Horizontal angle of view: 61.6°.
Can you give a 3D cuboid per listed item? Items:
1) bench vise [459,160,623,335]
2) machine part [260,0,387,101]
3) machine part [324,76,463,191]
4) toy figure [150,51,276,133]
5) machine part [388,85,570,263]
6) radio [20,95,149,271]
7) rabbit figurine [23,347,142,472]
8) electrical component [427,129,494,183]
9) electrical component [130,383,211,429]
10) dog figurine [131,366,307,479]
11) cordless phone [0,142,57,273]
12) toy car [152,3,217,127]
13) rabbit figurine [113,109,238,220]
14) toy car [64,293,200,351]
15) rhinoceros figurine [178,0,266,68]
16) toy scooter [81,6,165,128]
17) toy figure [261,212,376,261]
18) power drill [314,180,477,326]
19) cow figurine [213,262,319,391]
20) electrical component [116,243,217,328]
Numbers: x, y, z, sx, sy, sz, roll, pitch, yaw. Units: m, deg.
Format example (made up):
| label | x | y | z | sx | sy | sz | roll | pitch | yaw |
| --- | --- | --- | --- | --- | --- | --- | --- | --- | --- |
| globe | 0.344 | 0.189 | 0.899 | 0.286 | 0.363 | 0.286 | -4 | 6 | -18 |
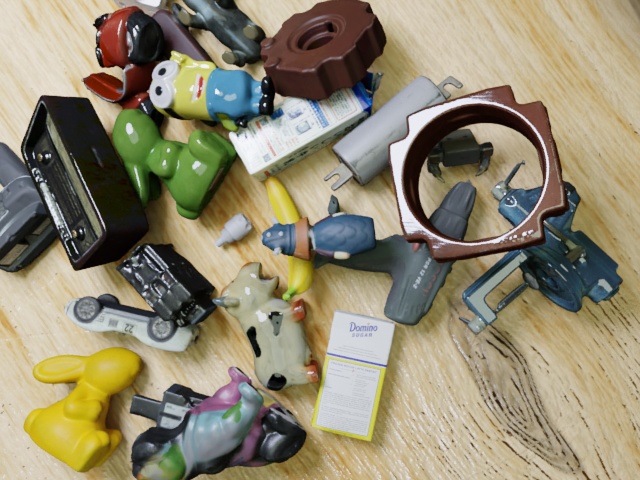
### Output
| label | x | y | z | sx | sy | sz | roll | pitch | yaw |
| --- | --- | --- | --- | --- | --- | --- | --- | --- | --- |
| bench vise | 0.288 | 0.031 | 0.760 | 0.240 | 0.129 | 0.223 | -41 | 84 | -2 |
| machine part | 0.003 | -0.272 | 0.760 | 0.179 | 0.056 | 0.179 | -13 | 49 | 15 |
| machine part | 0.104 | -0.160 | 0.792 | 0.243 | 0.079 | 0.079 | -40 | 87 | 2 |
| toy figure | -0.152 | -0.200 | 0.753 | 0.180 | 0.089 | 0.082 | 7 | 62 | 7 |
| machine part | 0.200 | -0.079 | 0.692 | 0.202 | 0.087 | 0.201 | -13 | 81 | 21 |
| radio | -0.342 | -0.079 | 0.769 | 0.131 | 0.073 | 0.229 | -38 | 74 | 38 |
| rabbit figurine | -0.345 | 0.234 | 0.809 | 0.162 | 0.121 | 0.173 | 31 | 77 | 13 |
| electrical component | 0.201 | -0.125 | 0.794 | 0.102 | 0.078 | 0.045 | -11 | 129 | -1 |
| electrical component | -0.223 | 0.261 | 0.818 | 0.119 | 0.048 | 0.074 | 11 | 90 | 4 |
| dog figurine | -0.149 | 0.297 | 0.751 | 0.219 | 0.109 | 0.191 | -46 | 114 | -8 |
| cordless phone | -0.494 | -0.056 | 0.833 | 0.146 | 0.088 | 0.184 | -45 | 76 | 2 |
| toy car | -0.189 | -0.264 | 0.821 | 0.089 | 0.053 | 0.202 | -41 | 88 | 18 |
| rabbit figurine | -0.229 | -0.118 | 0.795 | 0.170 | 0.121 | 0.159 | 32 | 109 | -4 |
| toy car | -0.282 | 0.123 | 0.810 | 0.202 | 0.073 | 0.056 | 13 | 89 | 3 |
| rhinoceros figurine | -0.153 | -0.345 | 0.795 | 0.190 | 0.112 | 0.073 | 45 | 120 | -10 |
| toy scooter | -0.301 | -0.258 | 0.803 | 0.135 | 0.075 | 0.183 | 21 | 125 | 19 |
| toy figure | -0.002 | -0.002 | 0.730 | 0.155 | 0.064 | 0.057 | -4 | 126 | 6 |
| power drill | 0.104 | -0.003 | 0.795 | 0.207 | 0.086 | 0.232 | 17 | 90 | -3 |
| cow figurine | -0.080 | 0.127 | 0.798 | 0.127 | 0.085 | 0.194 | -14 | 89 | -3 |
| electrical component | -0.214 | 0.066 | 0.787 | 0.134 | 0.115 | 0.058 | 45 | 96 | 3 |
